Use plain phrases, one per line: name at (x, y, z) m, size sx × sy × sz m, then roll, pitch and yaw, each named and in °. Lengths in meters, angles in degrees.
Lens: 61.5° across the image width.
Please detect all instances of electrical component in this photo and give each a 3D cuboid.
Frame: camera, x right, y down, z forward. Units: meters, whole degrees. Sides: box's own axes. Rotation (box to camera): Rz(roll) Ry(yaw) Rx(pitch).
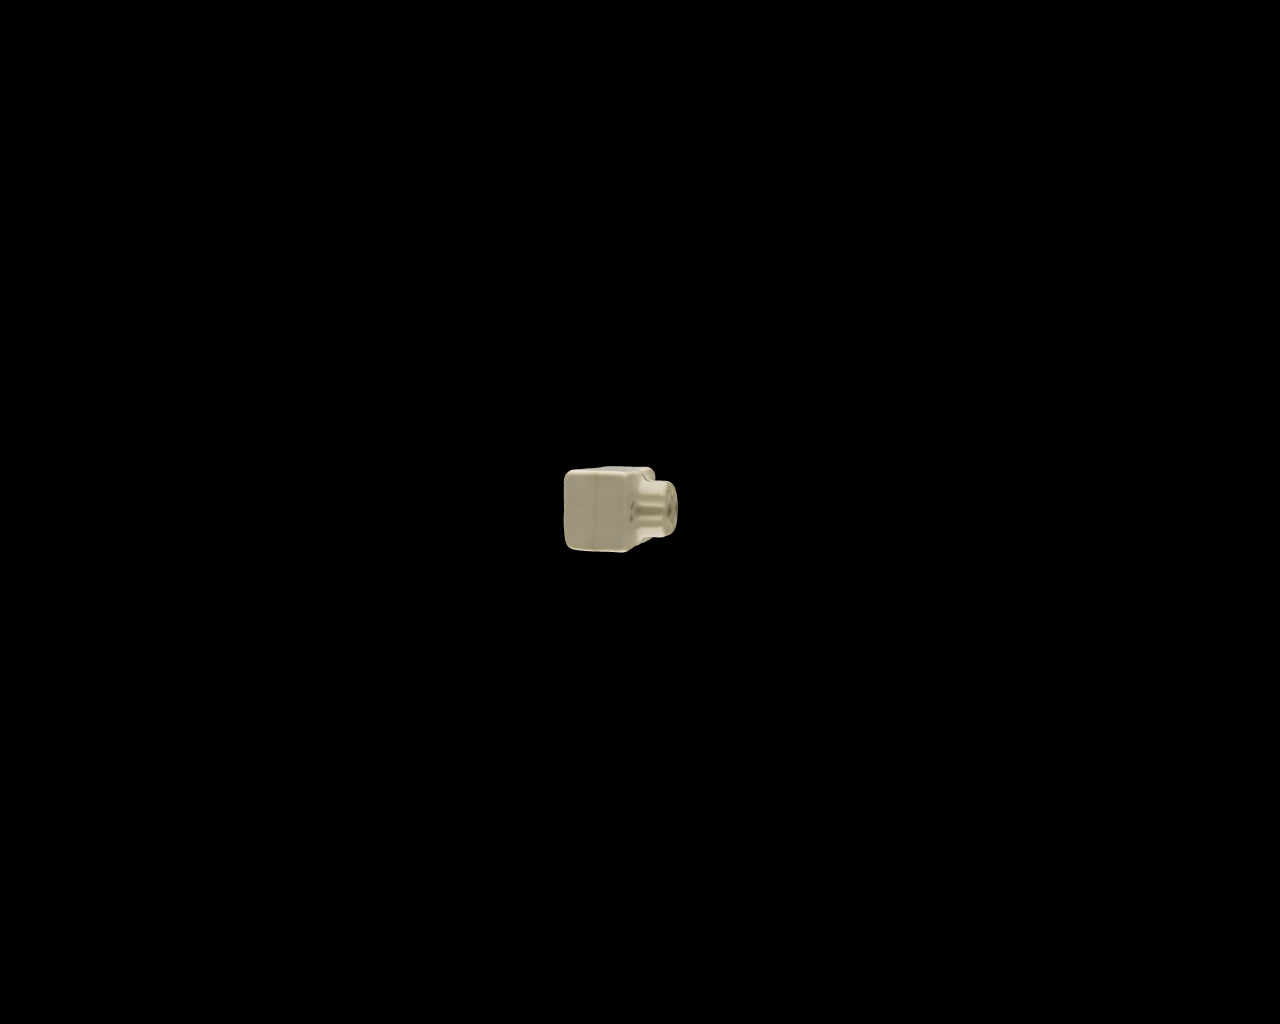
electrical component at (0.001, -0.003, 0.650) m, size 0.077 × 0.047 × 0.066 m, roll 1°, pitch 5°, yaw 15°
